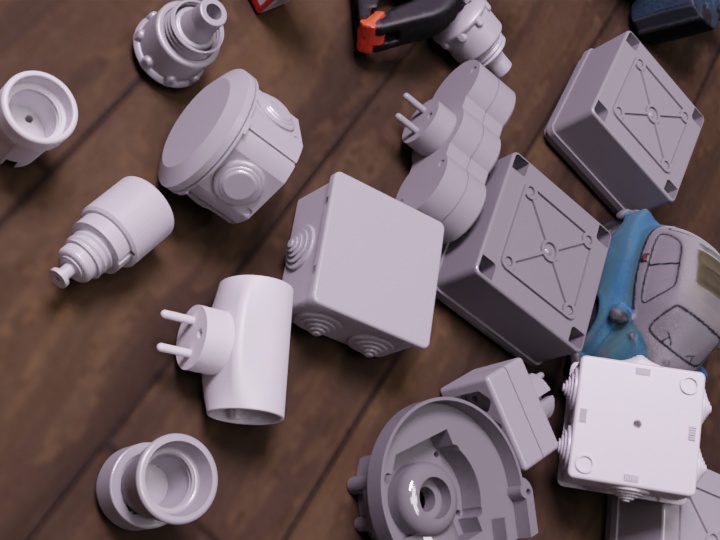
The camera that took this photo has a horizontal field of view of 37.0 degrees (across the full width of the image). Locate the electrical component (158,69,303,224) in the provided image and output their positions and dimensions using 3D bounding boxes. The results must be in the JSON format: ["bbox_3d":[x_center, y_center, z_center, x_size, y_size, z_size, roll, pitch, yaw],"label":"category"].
[{"bbox_3d":[-0.075,-0.071,0.619,0.051,0.080,0.080,35,57,-30],"label":"electrical component"}]

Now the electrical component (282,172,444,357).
[{"bbox_3d":[0.000,0.000,0.673,0.100,0.048,0.099,24,62,-30],"label":"electrical component"}]

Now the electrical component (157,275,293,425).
[{"bbox_3d":[-0.077,0.042,0.602,0.079,0.044,0.077,16,66,-32],"label":"electrical component"}]

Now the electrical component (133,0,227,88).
[{"bbox_3d":[-0.101,-0.138,0.632,0.048,0.062,0.048,13,68,-34],"label":"electrical component"}]

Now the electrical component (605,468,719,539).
[{"bbox_3d":[0.234,0.200,0.782,0.109,0.056,0.108,25,61,-29],"label":"electrical component"}]

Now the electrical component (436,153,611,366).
[{"bbox_3d":[0.114,-0.007,0.758,0.109,0.056,0.108,36,57,-23],"label":"electrical component"}]

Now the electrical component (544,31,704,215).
[{"bbox_3d":[0.216,-0.117,0.873,0.109,0.056,0.108,43,54,-19],"label":"electrical component"}]

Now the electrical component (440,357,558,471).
[{"bbox_3d":[0.105,0.093,0.726,0.077,0.047,0.065,-23,90,-42],"label":"electrical component"}]

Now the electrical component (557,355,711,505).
[{"bbox_3d":[0.185,0.108,0.734,0.100,0.048,0.099,8,75,7],"label":"electrical component"}]

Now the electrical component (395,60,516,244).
[{"bbox_3d":[0.054,-0.093,0.743,0.074,0.052,0.138,35,57,-23],"label":"electrical component"}]

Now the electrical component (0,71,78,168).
[{"bbox_3d":[-0.176,-0.077,0.564,0.040,0.046,0.040,13,68,-34],"label":"electrical component"}]

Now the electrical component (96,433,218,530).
[{"bbox_3d":[-0.105,0.109,0.551,0.045,0.055,0.045,13,68,-34],"label":"electrical component"}]

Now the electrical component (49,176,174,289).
[{"bbox_3d":[-0.135,-0.018,0.580,0.040,0.040,0.078,52,51,-12],"label":"electrical component"}]

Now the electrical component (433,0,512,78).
[{"bbox_3d":[0.088,-0.170,0.801,0.062,0.048,0.048,44,53,-27],"label":"electrical component"}]
